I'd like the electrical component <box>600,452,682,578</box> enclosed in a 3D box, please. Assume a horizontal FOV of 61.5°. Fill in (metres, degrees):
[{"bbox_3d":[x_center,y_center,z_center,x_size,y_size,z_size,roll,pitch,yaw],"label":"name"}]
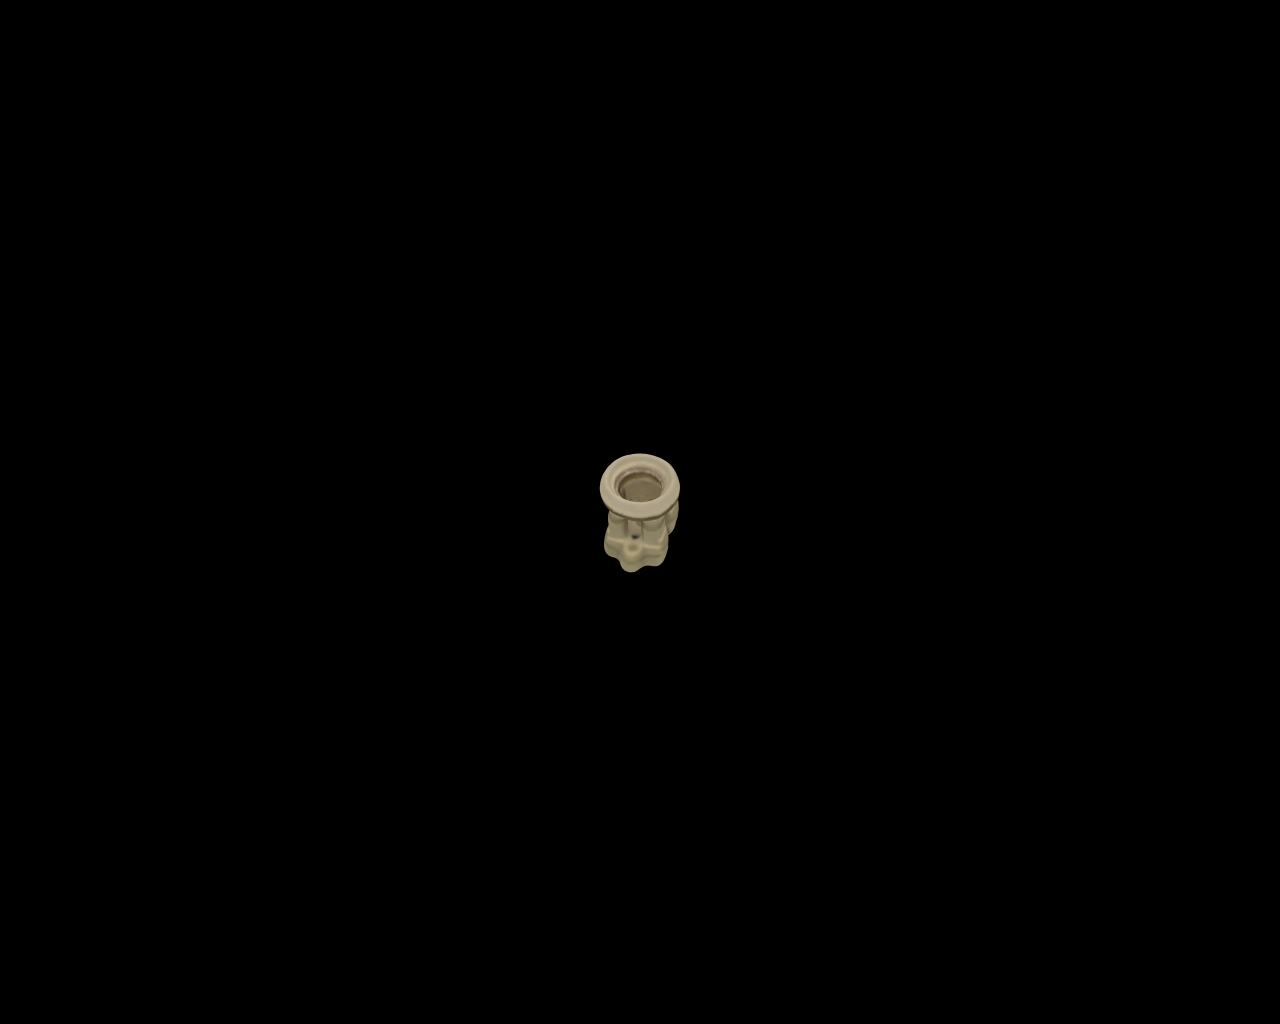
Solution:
[{"bbox_3d":[0.001,-0.003,0.650,0.048,0.066,0.055,11,-39,9],"label":"electrical component"}]
